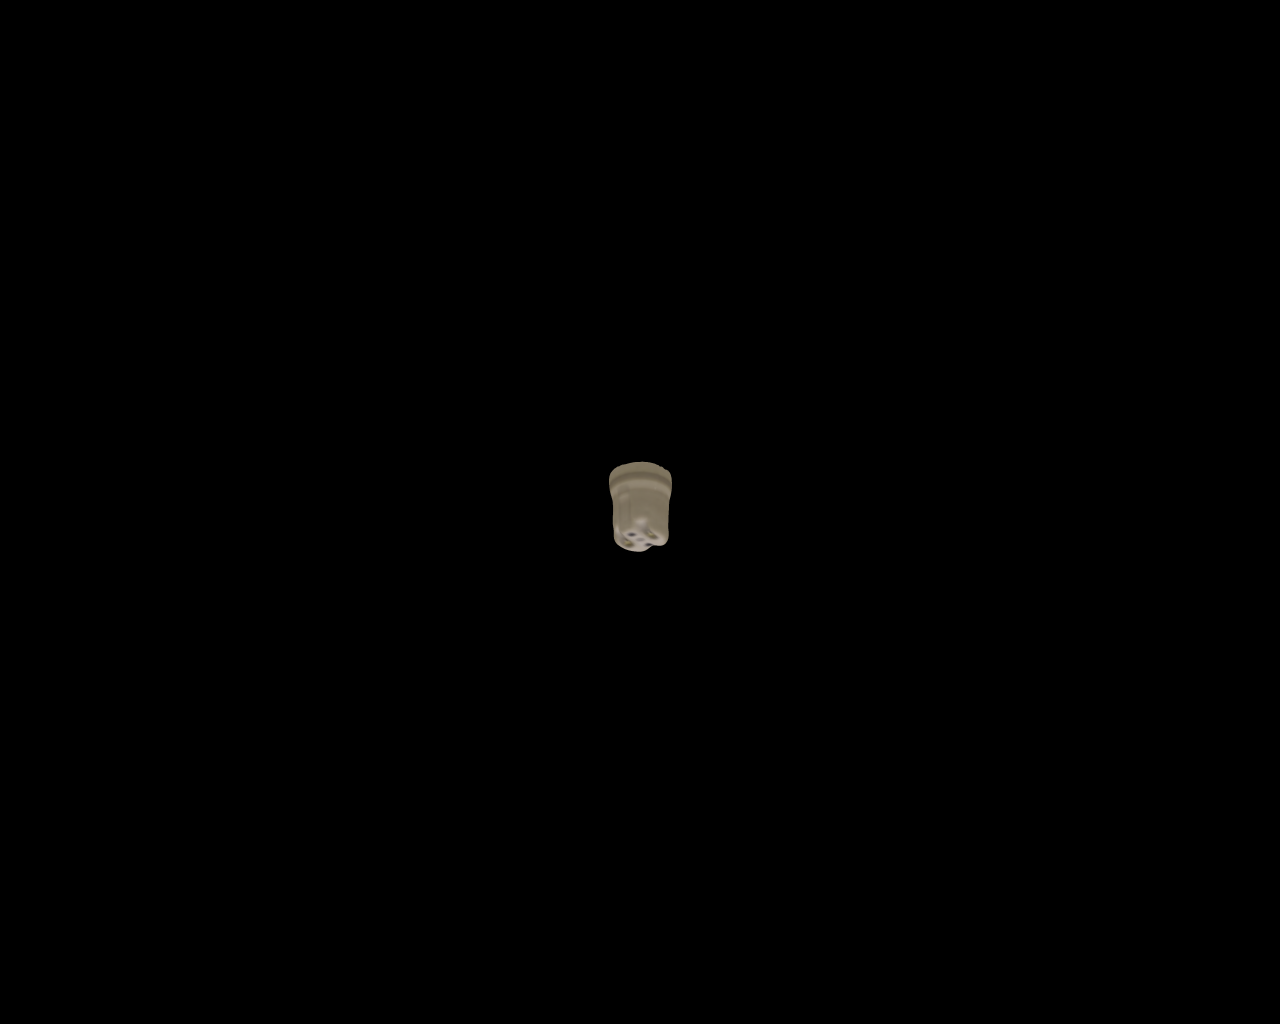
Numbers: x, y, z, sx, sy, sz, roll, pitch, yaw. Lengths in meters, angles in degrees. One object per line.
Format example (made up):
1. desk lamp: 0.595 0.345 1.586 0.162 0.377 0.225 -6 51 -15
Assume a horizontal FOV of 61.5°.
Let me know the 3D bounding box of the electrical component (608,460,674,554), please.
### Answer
1. electrical component: 0.001 -0.003 0.650 0.040 0.046 0.040 0 -27 0
